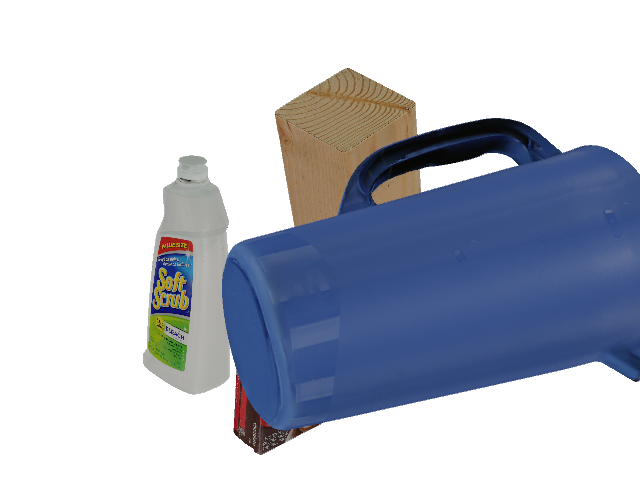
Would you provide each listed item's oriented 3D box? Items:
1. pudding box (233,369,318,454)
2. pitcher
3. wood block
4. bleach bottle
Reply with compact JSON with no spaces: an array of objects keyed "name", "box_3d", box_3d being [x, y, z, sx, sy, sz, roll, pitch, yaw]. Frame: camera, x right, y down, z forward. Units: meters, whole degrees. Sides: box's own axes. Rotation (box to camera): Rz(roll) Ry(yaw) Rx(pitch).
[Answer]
[{"name":"pudding box","box_3d":[-0.013,0.101,0.820,0.113,0.090,0.039,-22,40,-39]},{"name":"pitcher","box_3d":[0.067,0.021,0.630,0.242,0.145,0.149,-12,20,-18]},{"name":"wood block","box_3d":[0.032,-0.039,0.980,0.090,0.206,0.091,-35,49,-26]},{"name":"bleach bottle","box_3d":[-0.139,0.031,1.117,0.067,0.251,0.103,-20,34,-41]}]
